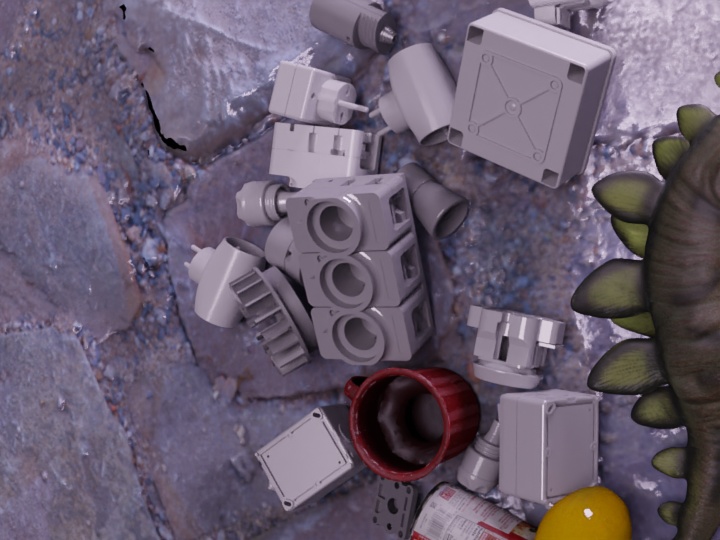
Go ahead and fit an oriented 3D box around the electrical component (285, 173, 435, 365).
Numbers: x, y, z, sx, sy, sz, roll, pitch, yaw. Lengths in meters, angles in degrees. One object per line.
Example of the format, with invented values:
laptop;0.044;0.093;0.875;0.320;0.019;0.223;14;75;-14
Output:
electrical component;0.000;0.000;0.918;0.089;0.062;0.150;-1;112;29

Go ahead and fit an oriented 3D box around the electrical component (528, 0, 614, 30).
electrical component;0.169;-0.233;0.852;0.057;0.058;0.078;-2;90;32

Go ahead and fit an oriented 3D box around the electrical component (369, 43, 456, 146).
electrical component;0.043;-0.143;0.932;0.079;0.043;0.077;-27;78;27

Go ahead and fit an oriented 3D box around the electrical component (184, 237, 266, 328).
electrical component;-0.138;0.003;1.035;0.079;0.044;0.077;31;105;26

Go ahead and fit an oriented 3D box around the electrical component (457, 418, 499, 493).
electrical component;0.107;0.154;0.904;0.035;0.035;0.061;27;100;27

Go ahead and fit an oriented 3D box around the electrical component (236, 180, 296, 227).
electrical component;-0.081;-0.062;1.004;0.062;0.043;0.043;-2;90;29

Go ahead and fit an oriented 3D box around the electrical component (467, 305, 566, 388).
electrical component;0.124;0.064;0.881;0.078;0.058;0.057;12;93;29

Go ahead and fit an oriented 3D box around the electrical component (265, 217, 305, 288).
electrical component;-0.054;-0.018;0.983;0.047;0.055;0.055;29;104;30

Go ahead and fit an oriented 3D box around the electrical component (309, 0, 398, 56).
electrical component;0.000;-0.220;0.956;0.081;0.043;0.043;31;105;26

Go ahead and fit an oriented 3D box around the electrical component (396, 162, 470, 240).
electrical component;0.057;-0.062;0.927;0.065;0.044;0.044;44;110;27

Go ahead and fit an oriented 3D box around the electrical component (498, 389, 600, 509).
electrical component;0.148;0.145;0.858;0.061;0.062;0.096;2;92;55

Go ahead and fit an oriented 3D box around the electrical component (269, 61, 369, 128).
electrical component;-0.029;-0.152;0.960;0.077;0.066;0.047;19;100;28

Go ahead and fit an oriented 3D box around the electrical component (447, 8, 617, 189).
electrical component;0.134;-0.136;0.852;0.109;0.056;0.108;28;128;26

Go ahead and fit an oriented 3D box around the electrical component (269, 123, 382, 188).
electrical component;-0.032;-0.099;0.971;0.089;0.050;0.055;10;95;29

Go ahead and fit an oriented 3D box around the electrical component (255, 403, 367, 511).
electrical component;-0.043;0.171;0.970;0.096;0.061;0.061;-38;73;19
